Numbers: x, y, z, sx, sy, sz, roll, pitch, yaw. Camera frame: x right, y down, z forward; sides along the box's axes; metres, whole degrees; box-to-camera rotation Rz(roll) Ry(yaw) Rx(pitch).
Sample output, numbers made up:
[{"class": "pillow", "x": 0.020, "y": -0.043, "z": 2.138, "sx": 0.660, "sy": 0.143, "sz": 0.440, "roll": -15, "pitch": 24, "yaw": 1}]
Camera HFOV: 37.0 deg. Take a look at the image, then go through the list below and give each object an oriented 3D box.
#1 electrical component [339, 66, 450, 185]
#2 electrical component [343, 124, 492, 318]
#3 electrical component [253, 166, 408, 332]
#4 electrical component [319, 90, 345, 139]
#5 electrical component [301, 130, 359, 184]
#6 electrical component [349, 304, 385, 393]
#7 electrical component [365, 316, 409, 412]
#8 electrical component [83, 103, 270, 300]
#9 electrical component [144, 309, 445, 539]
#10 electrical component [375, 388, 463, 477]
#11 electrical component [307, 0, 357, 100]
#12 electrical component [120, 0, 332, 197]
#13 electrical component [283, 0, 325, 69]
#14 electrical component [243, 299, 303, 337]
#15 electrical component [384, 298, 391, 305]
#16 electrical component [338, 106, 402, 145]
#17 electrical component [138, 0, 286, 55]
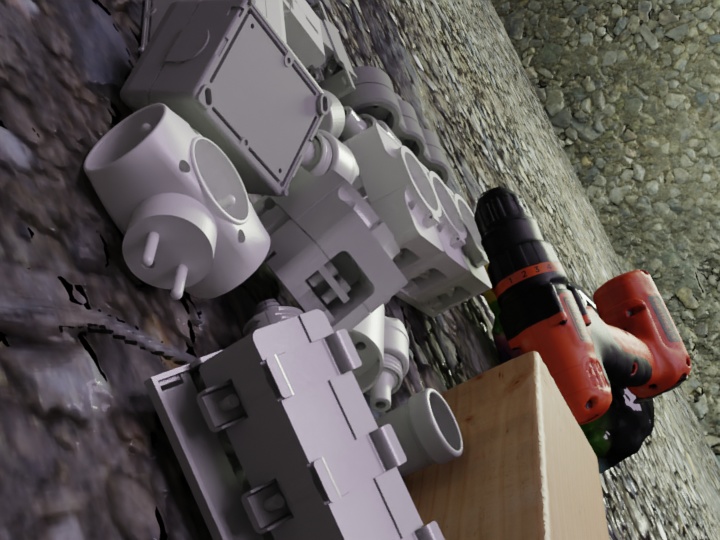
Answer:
[{"class": "electrical component", "x": 0.021, "y": -0.120, "z": 0.880, "sx": 0.138, "sy": 0.052, "sz": 0.073, "roll": 42, "pitch": 26, "yaw": -48}, {"class": "electrical component", "x": 0.037, "y": -0.033, "z": 0.778, "sx": 0.150, "sy": 0.062, "sz": 0.089, "roll": 31, "pitch": 35, "yaw": -60}, {"class": "electrical component", "x": -0.019, "y": -0.012, "z": 0.539, "sx": 0.050, "sy": 0.056, "sz": 0.089, "roll": 53, "pitch": -5, "yaw": -29}, {"class": "electrical component", "x": -0.030, "y": -0.102, "z": 0.724, "sx": 0.040, "sy": 0.040, "sz": 0.078, "roll": 62, "pitch": 17, "yaw": -2}, {"class": "electrical component", "x": -0.031, "y": -0.067, "z": 0.661, "sx": 0.062, "sy": 0.043, "sz": 0.043, "roll": 33, "pitch": 34, "yaw": -57}, {"class": "electrical component", "x": -0.008, "y": 0.028, "z": 0.583, "sx": 0.043, "sy": 0.043, "sz": 0.081, "roll": 55, "pitch": 18, "yaw": -24}, {"class": "electrical component", "x": 0.011, "y": 0.055, "z": 0.615, "sx": 0.035, "sy": 0.035, "sz": 0.061, "roll": 51, "pitch": 23, "yaw": -33}, {"class": "electrical component", "x": -0.077, "y": -0.019, "z": 0.451, "sx": 0.077, "sy": 0.044, "sz": 0.079, "roll": 53, "pitch": 20, "yaw": -30}, {"class": "electrical component", "x": -0.020, "y": 0.082, "z": 0.412, "sx": 0.079, "sy": 0.063, "sz": 0.121, "roll": -18, "pitch": 80, "yaw": -49}, {"class": "electrical component", "x": 0.027, "y": 0.091, "z": 0.583, "sx": 0.040, "sy": 0.046, "sz": 0.040, "roll": 53, "pitch": 19, "yaw": -27}, {"class": "electrical component", "x": -0.040, "y": -0.159, "z": 0.780, "sx": 0.064, "sy": 0.042, "sz": 0.081, "roll": 26, "pitch": 39, "yaw": -61}, {"class": "electrical component", "x": -0.064, "y": -0.081, "z": 0.534, "sx": 0.096, "sy": 0.061, "sz": 0.061, "roll": 48, "pitch": 59, "yaw": -47}, {"class": "electrical component", "x": -0.067, "y": -0.171, "z": 0.702, "sx": 0.089, "sy": 0.050, "sz": 0.055, "roll": 49, "pitch": 22, "yaw": -38}, {"class": "electrical component", "x": -0.029, "y": 0.051, "z": 0.487, "sx": 0.043, "sy": 0.043, "sz": 0.081, "roll": 23, "pitch": 42, "yaw": -64}, {"class": "electrical component", "x": 0.000, "y": 0.000, "z": 0.652, "sx": 0.062, "sy": 0.048, "sz": 0.048, "roll": 54, "pitch": 17, "yaw": -48}, {"class": "electrical component", "x": 0.003, "y": -0.096, "z": 0.806, "sx": 0.062, "sy": 0.043, "sz": 0.043, "roll": 47, "pitch": 23, "yaw": -39}, {"class": "electrical component", "x": -0.079, "y": -0.138, "z": 0.599, "sx": 0.061, "sy": 0.062, "sz": 0.096, "roll": 49, "pitch": 22, "yaw": -38}]
